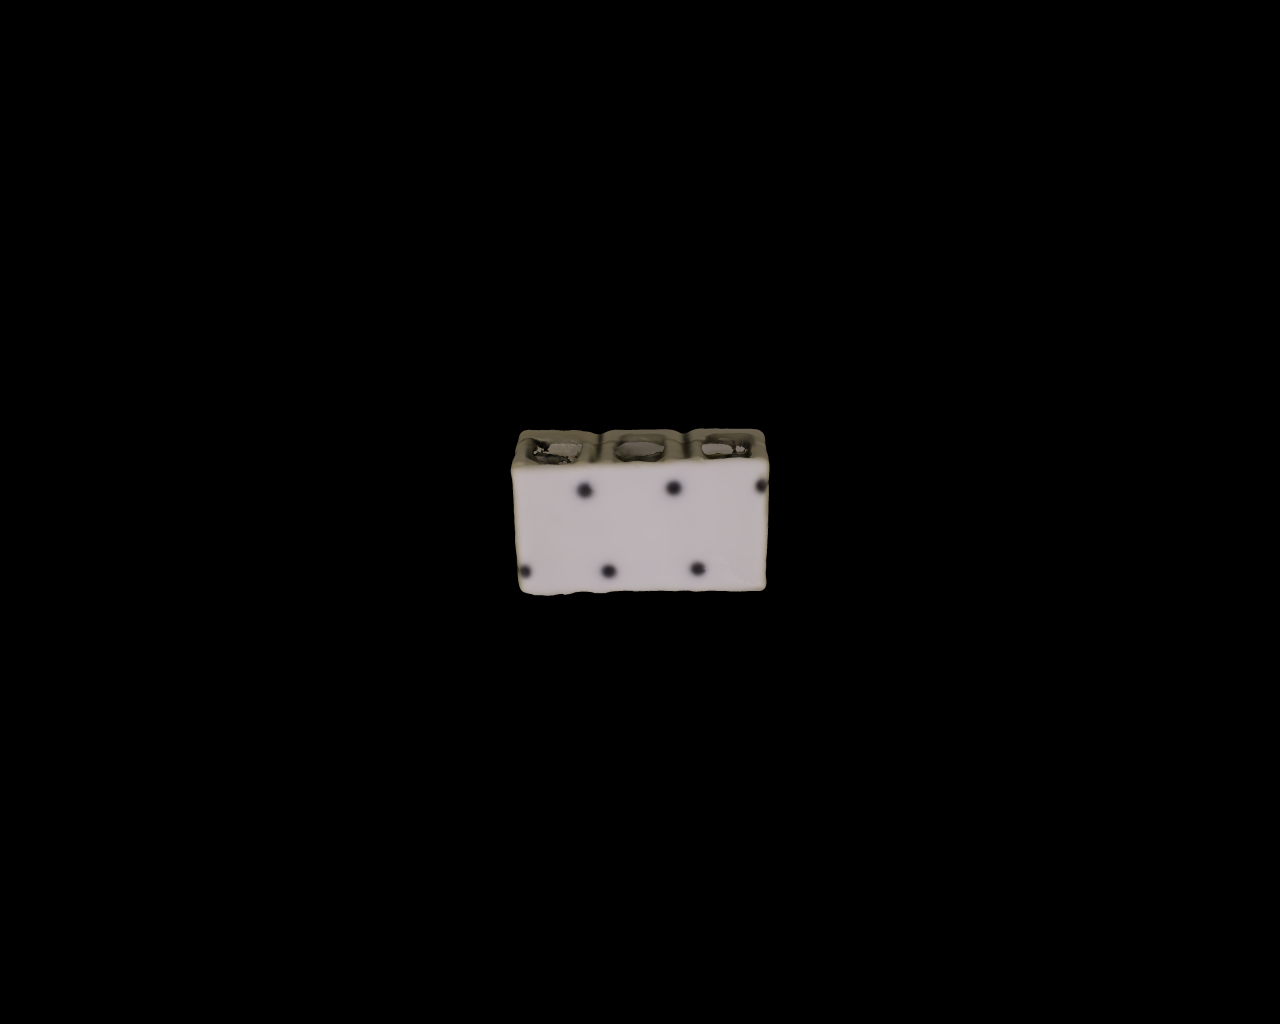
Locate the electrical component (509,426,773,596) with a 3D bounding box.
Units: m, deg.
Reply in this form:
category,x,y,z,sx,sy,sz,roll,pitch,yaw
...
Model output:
category,x,y,z,sx,sy,sz,roll,pitch,yaw
electrical component,0.001,-0.003,0.650,0.150,0.089,0.062,0,25,0
